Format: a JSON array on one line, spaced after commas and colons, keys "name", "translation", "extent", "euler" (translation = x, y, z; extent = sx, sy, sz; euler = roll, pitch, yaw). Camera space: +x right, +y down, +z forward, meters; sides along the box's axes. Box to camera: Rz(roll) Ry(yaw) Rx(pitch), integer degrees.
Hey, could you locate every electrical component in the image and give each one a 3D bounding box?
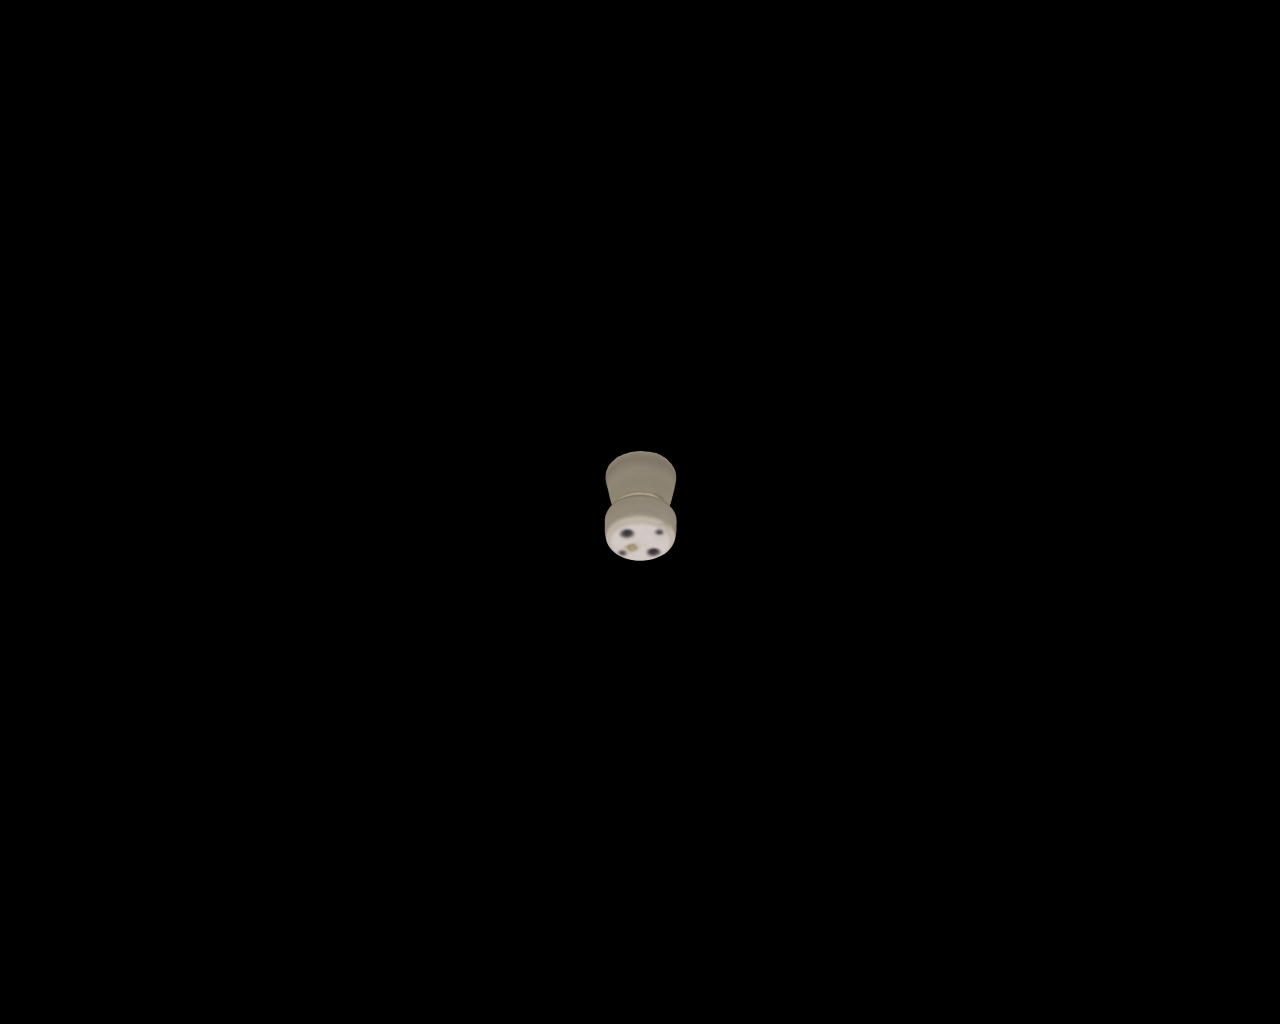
[{"name": "electrical component", "translation": [0.001, -0.003, 0.650], "extent": [0.045, 0.055, 0.044], "euler": [0, -40, 0]}]
